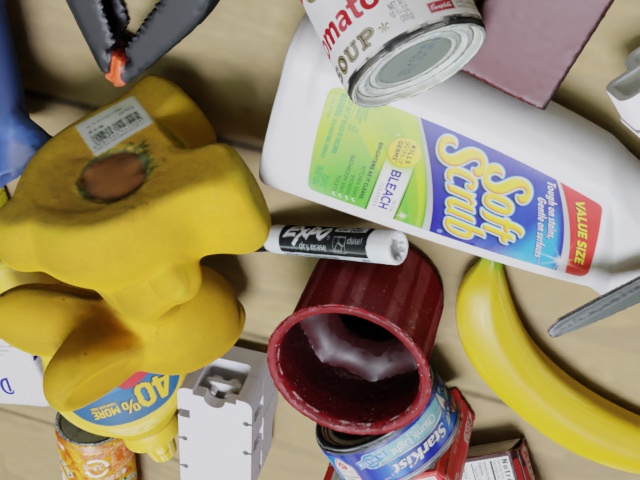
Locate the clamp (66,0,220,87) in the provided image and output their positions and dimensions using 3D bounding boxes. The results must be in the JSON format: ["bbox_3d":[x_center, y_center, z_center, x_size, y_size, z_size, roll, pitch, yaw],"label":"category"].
[{"bbox_3d":[-0.076,-0.167,0.523,0.164,0.036,0.210,14,130,7],"label":"clamp"}]

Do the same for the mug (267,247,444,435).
[{"bbox_3d":[0.022,0.059,0.621,0.093,0.081,0.117,22,128,3],"label":"mug"}]

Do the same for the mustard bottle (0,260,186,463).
[{"bbox_3d":[-0.136,0.070,0.690,0.096,0.058,0.191,-23,120,-4],"label":"mustard bottle"}]

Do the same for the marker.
[{"bbox_3d":[-0.004,0.001,0.606,0.121,0.020,0.020,4,128,40],"label":"marker"}]

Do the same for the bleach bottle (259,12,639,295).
[{"bbox_3d":[0.100,-0.035,0.541,0.251,0.068,0.103,19,131,3],"label":"bleach bottle"}]

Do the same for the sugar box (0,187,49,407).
[{"bbox_3d":[-0.237,0.032,0.714,0.093,0.048,0.176,1,128,17],"label":"sugar box"}]

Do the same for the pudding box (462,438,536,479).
[{"bbox_3d":[0.089,0.183,0.691,0.114,0.039,0.090,-16,87,26],"label":"pudding box"}]

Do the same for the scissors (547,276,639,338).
[{"bbox_3d":[0.199,-0.015,0.490,0.201,0.016,0.096,-16,134,-4],"label":"scissors"}]

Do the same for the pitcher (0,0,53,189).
[{"bbox_3d":[-0.237,-0.141,0.541,0.145,0.149,0.243,41,140,47],"label":"pitcher"}]

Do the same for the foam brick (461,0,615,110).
[{"bbox_3d":[0.102,-0.110,0.492,0.051,0.053,0.078,27,129,-1],"label":"foam brick"}]

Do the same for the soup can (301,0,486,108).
[{"bbox_3d":[0.022,-0.119,0.475,0.069,0.068,0.102,-35,72,34],"label":"soup can"}]

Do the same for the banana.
[{"bbox_3d":[0.138,0.082,0.625,0.070,0.037,0.197,-31,110,35],"label":"banana"}]

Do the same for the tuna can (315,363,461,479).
[{"bbox_3d":[0.040,0.110,0.648,0.086,0.086,0.033,-21,114,30],"label":"tuna can"}]

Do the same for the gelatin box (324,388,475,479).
[{"bbox_3d":[0.050,0.137,0.672,0.089,0.073,0.030,-20,116,29],"label":"gelatin box"}]
